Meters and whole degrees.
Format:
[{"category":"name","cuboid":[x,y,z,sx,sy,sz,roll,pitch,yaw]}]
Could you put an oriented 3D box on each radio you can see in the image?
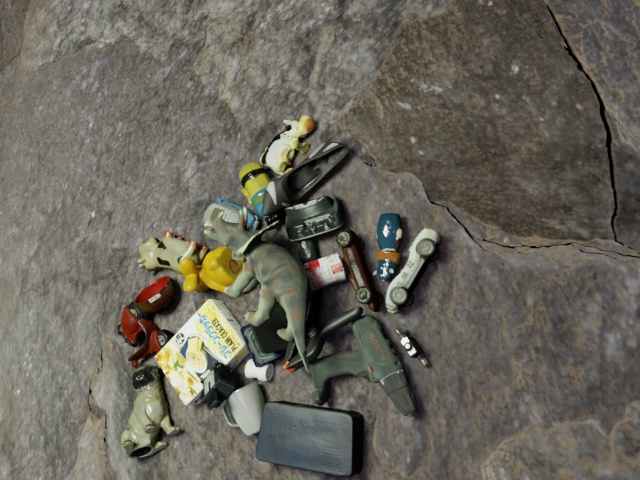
[{"category":"radio","cuboid":[-0.021,0.429,1.175,0.230,0.073,0.131,0,76,23]}]

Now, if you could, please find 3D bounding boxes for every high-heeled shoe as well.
[{"category":"high-heeled shoe","cuboid":[-0.032,-0.143,1.281,0.145,0.086,0.249,-5,43,43]}]

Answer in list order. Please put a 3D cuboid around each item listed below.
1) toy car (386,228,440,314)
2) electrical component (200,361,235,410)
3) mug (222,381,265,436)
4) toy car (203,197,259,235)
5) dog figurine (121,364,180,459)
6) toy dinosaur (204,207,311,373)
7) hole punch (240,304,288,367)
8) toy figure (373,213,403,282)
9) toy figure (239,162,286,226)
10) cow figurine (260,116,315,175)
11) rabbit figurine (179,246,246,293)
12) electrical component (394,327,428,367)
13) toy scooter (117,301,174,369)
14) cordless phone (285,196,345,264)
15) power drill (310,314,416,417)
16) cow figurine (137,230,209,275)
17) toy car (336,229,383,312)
[{"category":"toy car","cuboid":[0.200,0.069,1.160,0.056,0.073,0.201,30,90,24]},{"category":"electrical component","cuboid":[-0.233,0.341,1.224,0.075,0.047,0.119,-52,28,8]},{"category":"mug","cuboid":[-0.174,0.400,1.248,0.109,0.080,0.107,-31,74,12]},{"category":"toy car","cuboid":[-0.243,-0.046,1.379,0.162,0.103,0.109,19,87,29]},{"category":"dog figurine","cuboid":[-0.454,0.435,1.370,0.172,0.121,0.191,-39,50,8]},{"category":"toy dinosaur","cuboid":[-0.096,0.085,1.178,0.405,0.131,0.192,40,108,30]},{"category":"hole punch","cuboid":[-0.117,0.225,1.259,0.142,0.116,0.092,61,140,27]},{"category":"toy figure","cuboid":[0.156,0.017,1.203,0.058,0.064,0.154,6,82,-15]},{"category":"toy figure","cuboid":[-0.142,-0.118,1.356,0.082,0.089,0.180,-17,60,-20]},{"category":"cow figurine","cuboid":[-0.084,-0.249,1.378,0.098,0.068,0.167,31,90,34]},{"category":"rabbit figurine","cuboid":[-0.276,0.091,1.348,0.173,0.162,0.122,-20,81,38]},{"category":"electrical component","cuboid":[0.193,0.225,1.130,0.021,0.063,0.094,-39,66,12]},{"category":"toy scooter","cuboid":[-0.480,0.259,1.428,0.184,0.075,0.135,39,94,23]},{"category":"cordless phone","cuboid":[-0.002,-0.004,1.281,0.147,0.088,0.184,-16,84,14]},{"category":"power drill","cuboid":[0.079,0.291,1.158,0.207,0.086,0.232,-26,66,21]},{"category":"cow figurine","cuboid":[-0.408,0.044,1.447,0.195,0.085,0.127,16,78,26]},{"category":"toy car","cuboid":[0.086,0.069,1.206,0.053,0.089,0.202,-23,70,16]}]
